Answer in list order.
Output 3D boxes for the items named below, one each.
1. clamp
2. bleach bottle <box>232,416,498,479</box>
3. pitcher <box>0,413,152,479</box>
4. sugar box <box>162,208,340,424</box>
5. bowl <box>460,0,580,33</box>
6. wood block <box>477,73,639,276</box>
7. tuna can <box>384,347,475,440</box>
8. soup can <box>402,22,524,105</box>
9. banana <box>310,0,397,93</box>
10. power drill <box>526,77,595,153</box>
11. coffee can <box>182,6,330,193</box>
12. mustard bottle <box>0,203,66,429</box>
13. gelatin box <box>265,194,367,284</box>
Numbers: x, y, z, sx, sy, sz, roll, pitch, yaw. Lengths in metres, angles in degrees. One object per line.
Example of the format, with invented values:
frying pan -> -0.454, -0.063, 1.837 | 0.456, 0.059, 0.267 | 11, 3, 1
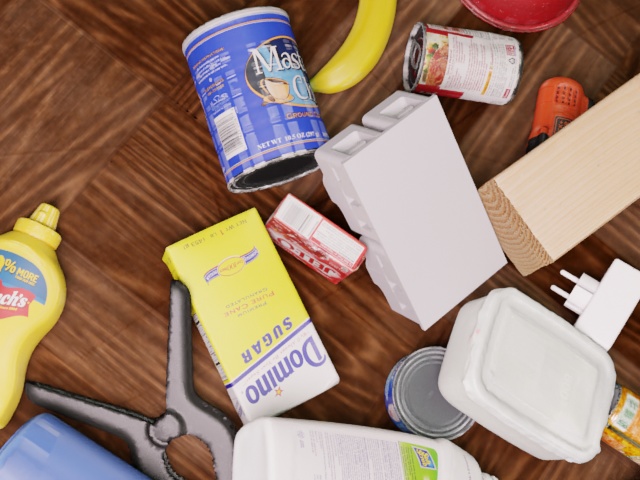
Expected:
clamp -> -0.143, 0.161, 0.918 | 0.164, 0.036, 0.210 | -28, 91, 0
bleach bottle -> 0.050, 0.209, 0.893 | 0.250, 0.068, 0.102 | 13, 61, -31
pitcher -> -0.165, 0.258, 0.854 | 0.243, 0.145, 0.149 | 36, 38, 1
sugar box -> -0.062, 0.070, 0.956 | 0.093, 0.048, 0.176 | -26, 83, -16
bowl -> 0.209, -0.297, 1.090 | 0.162, 0.055, 0.162 | 3, 77, -11
wood block -> 0.249, -0.067, 0.971 | 0.206, 0.090, 0.091 | -35, 85, -12
tuna can -> 0.103, 0.142, 0.981 | 0.086, 0.034, 0.086 | 2, 77, -11
soup can -> 0.139, -0.171, 1.040 | 0.102, 0.069, 0.068 | 7, 76, -11
banana -> 0.039, -0.218, 1.046 | 0.069, 0.037, 0.197 | 25, 74, -7
power drill -> 0.290, -0.058, 1.048 | 0.187, 0.057, 0.184 | 14, 75, -5
coffee can -> -0.056, -0.126, 0.971 | 0.102, 0.103, 0.140 | -16, 82, -15
mustard bottle -> -0.271, 0.056, 0.907 | 0.096, 0.058, 0.191 | 21, 73, 6
gelatin box -> -0.006, 0.001, 0.969 | 0.089, 0.073, 0.030 | 35, 74, -4
